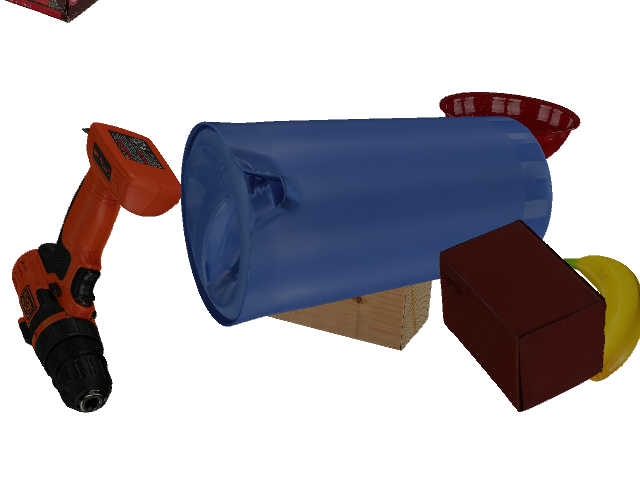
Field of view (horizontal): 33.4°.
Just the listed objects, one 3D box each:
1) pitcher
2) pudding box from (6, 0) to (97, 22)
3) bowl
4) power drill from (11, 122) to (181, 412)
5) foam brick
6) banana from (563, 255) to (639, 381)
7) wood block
[{"bbox_3d":[0.029,-0.022,0.745,0.242,0.145,0.149,-7,34,-24],"label":"pitcher"},{"bbox_3d":[-0.201,-0.213,0.801,0.090,0.039,0.113,21,37,8],"label":"pudding box"},{"bbox_3d":[0.215,-0.125,1.235,0.162,0.055,0.162,4,23,-2],"label":"bowl"},{"bbox_3d":[-0.178,0.017,0.839,0.057,0.188,0.185,15,25,-40],"label":"power drill"},{"bbox_3d":[0.101,0.036,0.542,0.051,0.053,0.078,-21,40,-14],"label":"foam brick"},{"bbox_3d":[0.275,0.065,1.019,0.070,0.037,0.197,-29,23,19],"label":"banana"},{"bbox_3d":[0.011,0.042,1.175,0.206,0.091,0.090,13,25,22],"label":"wood block"}]
